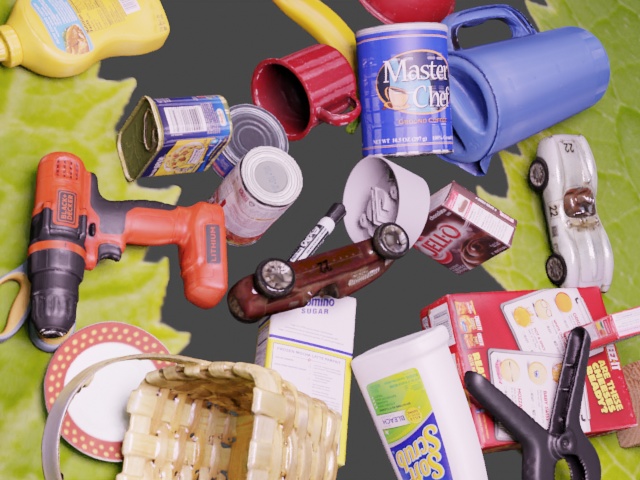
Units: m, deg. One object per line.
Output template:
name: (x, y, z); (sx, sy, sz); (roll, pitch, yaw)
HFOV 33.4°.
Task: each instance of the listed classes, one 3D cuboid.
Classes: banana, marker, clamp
banana: (0.016, -0.221, 1.236); (0.069, 0.037, 0.198); (-25, 81, -34)
marker: (-0.007, 0.001, 1.134); (0.020, 0.020, 0.121); (42, 56, -4)
clamp: (0.242, 0.198, 1.081); (0.164, 0.036, 0.210); (-24, 94, -29)

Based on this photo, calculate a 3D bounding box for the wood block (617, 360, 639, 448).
wood block: (0.445, 0.183, 1.241); (0.205, 0.091, 0.090); (1, 68, -27)

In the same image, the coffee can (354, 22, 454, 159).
coffee can: (0.093, -0.162, 1.178); (0.102, 0.103, 0.140); (-5, 94, -29)

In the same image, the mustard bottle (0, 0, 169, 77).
mustard bottle: (-0.255, -0.215, 1.082); (0.191, 0.058, 0.096); (-26, 81, -34)

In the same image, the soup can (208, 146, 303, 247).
soup can: (-0.067, -0.043, 1.074); (0.068, 0.102, 0.068); (11, 63, -22)

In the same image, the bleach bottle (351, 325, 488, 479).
bleach bottle: (0.120, 0.217, 1.042); (0.067, 0.103, 0.251); (-19, 87, -55)

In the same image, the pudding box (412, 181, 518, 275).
pudding box: (0.148, -0.011, 1.163); (0.090, 0.114, 0.039); (30, 61, -12)

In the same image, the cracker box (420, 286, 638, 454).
cracker box: (0.224, 0.141, 1.159); (0.213, 0.072, 0.164); (-1, 71, -29)

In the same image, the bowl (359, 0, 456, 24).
bowl: (0.113, -0.340, 1.329); (0.161, 0.055, 0.162); (11, 64, -23)

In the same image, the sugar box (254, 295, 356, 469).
sugar box: (-0.018, 0.133, 1.055); (0.093, 0.048, 0.176); (16, 58, -18)

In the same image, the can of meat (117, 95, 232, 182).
can of meat: (-0.144, -0.103, 1.063); (0.083, 0.102, 0.057); (-8, 72, -32)

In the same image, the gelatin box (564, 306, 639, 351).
gelatin box: (0.319, 0.093, 1.141); (0.089, 0.073, 0.030); (-11, 77, -32)

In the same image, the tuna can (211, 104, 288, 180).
tuna can: (-0.077, -0.101, 1.136); (0.086, 0.034, 0.086); (11, 63, -23)

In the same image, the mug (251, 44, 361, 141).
mug: (-0.006, -0.159, 1.159); (0.117, 0.093, 0.081); (32, 44, 30)

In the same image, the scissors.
scissors: (-0.247, 0.021, 1.006); (0.096, 0.016, 0.201); (34, 57, -12)

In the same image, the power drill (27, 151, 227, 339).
power drill: (-0.181, 0.014, 1.004); (0.187, 0.057, 0.184); (12, 60, -29)

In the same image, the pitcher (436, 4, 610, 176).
pitcher: (0.234, -0.193, 1.278); (0.242, 0.149, 0.145); (-23, 56, -37)
